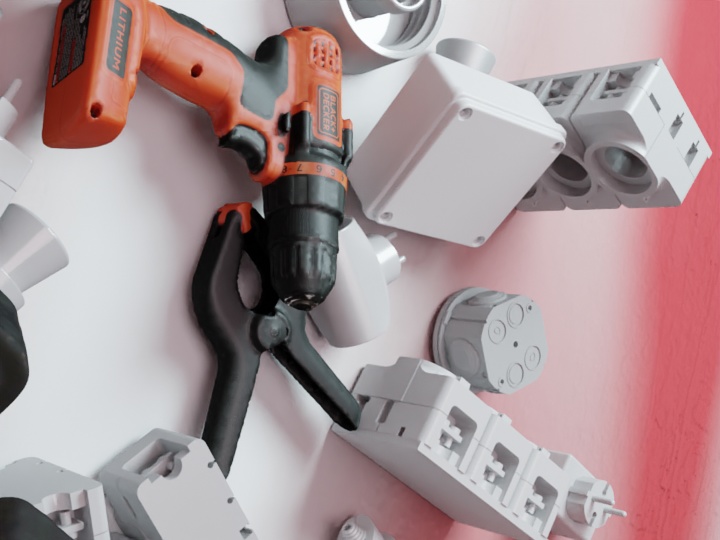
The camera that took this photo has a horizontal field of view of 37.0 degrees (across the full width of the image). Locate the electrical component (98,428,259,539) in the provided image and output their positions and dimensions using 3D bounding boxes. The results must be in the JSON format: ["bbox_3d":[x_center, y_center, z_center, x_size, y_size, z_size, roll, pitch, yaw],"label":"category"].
[{"bbox_3d":[-0.106,0.143,0.630,0.050,0.056,0.089,-38,115,-33],"label":"electrical component"}]

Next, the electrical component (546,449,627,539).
[{"bbox_3d":[0.175,0.182,0.853,0.066,0.077,0.047,44,65,-32],"label":"electrical component"}]

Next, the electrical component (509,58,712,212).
[{"bbox_3d":[0.161,-0.091,0.783,0.089,0.150,0.061,51,61,-29],"label":"electrical component"}]

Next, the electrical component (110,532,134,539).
[{"bbox_3d":[-0.145,0.189,0.593,0.077,0.066,0.047,-25,107,-37],"label":"electrical component"}]

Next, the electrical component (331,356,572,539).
[{"bbox_3d":[0.068,0.126,0.753,0.150,0.089,0.061,41,66,-33],"label":"electrical component"}]

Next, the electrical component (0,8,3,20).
[{"bbox_3d":[-0.216,-0.139,0.538,0.078,0.040,0.040,46,64,-31],"label":"electrical component"}]

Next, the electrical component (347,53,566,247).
[{"bbox_3d":[0.064,-0.078,0.730,0.109,0.056,0.108,12,128,-39],"label":"electrical component"}]

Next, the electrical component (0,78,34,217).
[{"bbox_3d":[-0.201,-0.073,0.549,0.066,0.047,0.076,39,67,-34],"label":"electrical component"}]

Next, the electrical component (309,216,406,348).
[{"bbox_3d":[0.000,0.000,0.721,0.079,0.044,0.077,-32,111,-35],"label":"electrical component"}]

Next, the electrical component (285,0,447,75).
[{"bbox_3d":[0.011,-0.187,0.712,0.108,0.060,0.108,-2,93,-40],"label":"electrical component"}]

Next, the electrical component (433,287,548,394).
[{"bbox_3d":[0.097,0.053,0.800,0.080,0.051,0.080,-2,93,-40],"label":"electrical component"}]

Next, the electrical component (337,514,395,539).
[{"bbox_3d":[0.011,0.204,0.738,0.043,0.043,0.081,-46,119,-29],"label":"electrical component"}]

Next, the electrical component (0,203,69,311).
[{"bbox_3d":[-0.188,-0.001,0.564,0.055,0.045,0.045,-48,120,-27],"label":"electrical component"}]

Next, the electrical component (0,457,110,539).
[{"bbox_3d":[-0.170,0.136,0.555,0.050,0.089,0.055,-12,99,-39],"label":"electrical component"}]

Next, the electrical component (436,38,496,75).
[{"bbox_3d":[0.069,-0.132,0.774,0.045,0.045,0.055,26,76,-38],"label":"electrical component"}]
